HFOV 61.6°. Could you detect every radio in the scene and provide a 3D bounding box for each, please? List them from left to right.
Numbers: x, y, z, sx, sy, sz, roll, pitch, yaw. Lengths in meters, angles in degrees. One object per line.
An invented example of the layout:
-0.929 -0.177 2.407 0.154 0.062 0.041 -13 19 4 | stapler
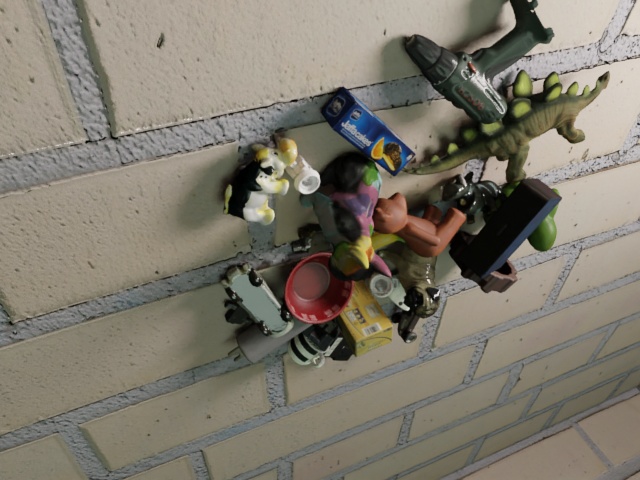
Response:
0.416 -0.027 1.172 0.131 0.073 0.229 -14 144 -51 | radio

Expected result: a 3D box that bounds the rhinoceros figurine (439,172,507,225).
0.339 -0.098 1.176 0.190 0.112 0.073 -7 164 -44 | rhinoceros figurine

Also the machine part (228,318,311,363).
-0.102 0.205 1.229 0.243 0.079 0.079 -34 140 1 | machine part

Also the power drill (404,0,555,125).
0.282 -0.324 0.918 0.207 0.086 0.231 -46 119 6 | power drill

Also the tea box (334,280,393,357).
0.087 0.172 1.240 0.098 0.170 0.068 -19 137 -13 | tea box

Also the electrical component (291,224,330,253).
-0.001 -0.003 1.105 0.102 0.045 0.078 -4 131 -29 | electrical component

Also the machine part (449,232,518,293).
0.400 0.055 1.321 0.179 0.179 0.056 8 129 -37 | machine part

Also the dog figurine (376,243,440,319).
0.238 0.061 1.207 0.121 0.191 0.172 7 125 -37 | dog figurine

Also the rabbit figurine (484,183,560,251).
0.501 -0.056 1.267 0.121 0.170 0.159 -8 135 -26 | rabbit figurine

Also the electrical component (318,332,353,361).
0.061 0.259 1.400 0.134 0.058 0.115 13 125 -40 | electrical component

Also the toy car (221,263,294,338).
-0.128 0.129 1.127 0.073 0.056 0.201 -36 119 1 | toy car

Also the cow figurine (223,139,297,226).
-0.106 -0.107 0.923 0.098 0.068 0.167 9 125 -30 | cow figurine

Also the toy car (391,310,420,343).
0.241 0.188 1.416 0.053 0.089 0.202 -4 134 -28 | toy car

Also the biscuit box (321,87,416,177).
0.089 -0.189 0.962 0.063 0.059 0.202 -46 137 16 | biscuit box

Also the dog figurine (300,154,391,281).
0.071 -0.031 0.990 0.191 0.219 0.108 -46 141 18 | dog figurine

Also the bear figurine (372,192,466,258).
0.183 -0.049 1.118 0.195 0.120 0.132 34 83 -23 | bear figurine

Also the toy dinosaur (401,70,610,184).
0.384 -0.222 1.088 0.471 0.105 0.198 -32 132 2 | toy dinosaur

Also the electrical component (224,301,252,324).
-0.177 0.159 1.177 0.094 0.021 0.063 19 119 -43 | electrical component

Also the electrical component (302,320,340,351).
0.001 0.222 1.272 0.047 0.075 0.119 -56 174 26 | electrical component
